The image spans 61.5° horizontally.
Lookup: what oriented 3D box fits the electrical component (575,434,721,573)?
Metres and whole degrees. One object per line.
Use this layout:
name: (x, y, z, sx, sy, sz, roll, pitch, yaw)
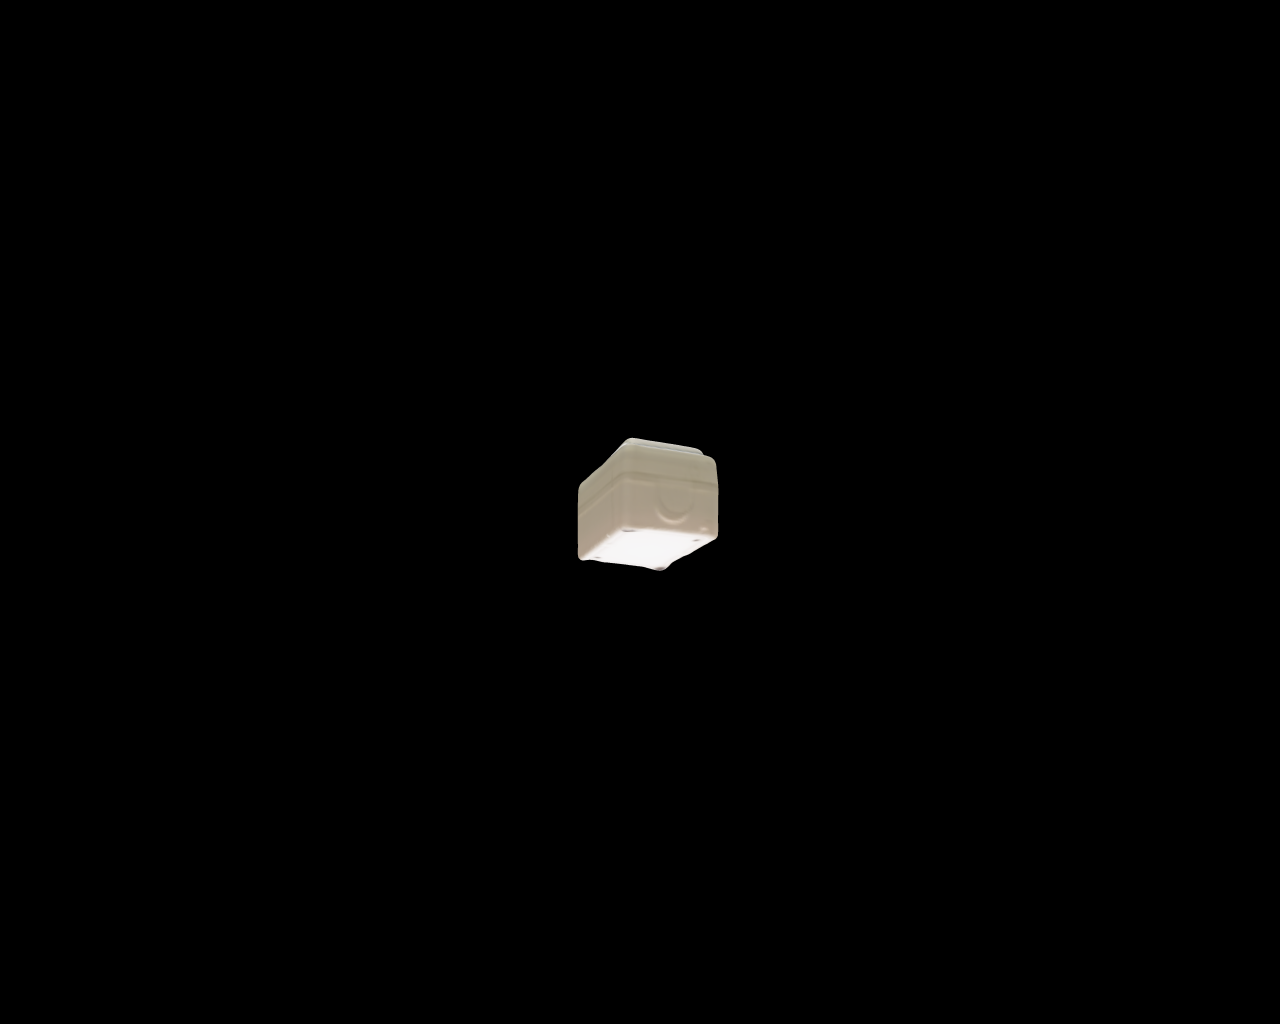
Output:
electrical component: (0.001, -0.003, 0.650, 0.062, 0.061, 0.096, 8, -20, -22)
